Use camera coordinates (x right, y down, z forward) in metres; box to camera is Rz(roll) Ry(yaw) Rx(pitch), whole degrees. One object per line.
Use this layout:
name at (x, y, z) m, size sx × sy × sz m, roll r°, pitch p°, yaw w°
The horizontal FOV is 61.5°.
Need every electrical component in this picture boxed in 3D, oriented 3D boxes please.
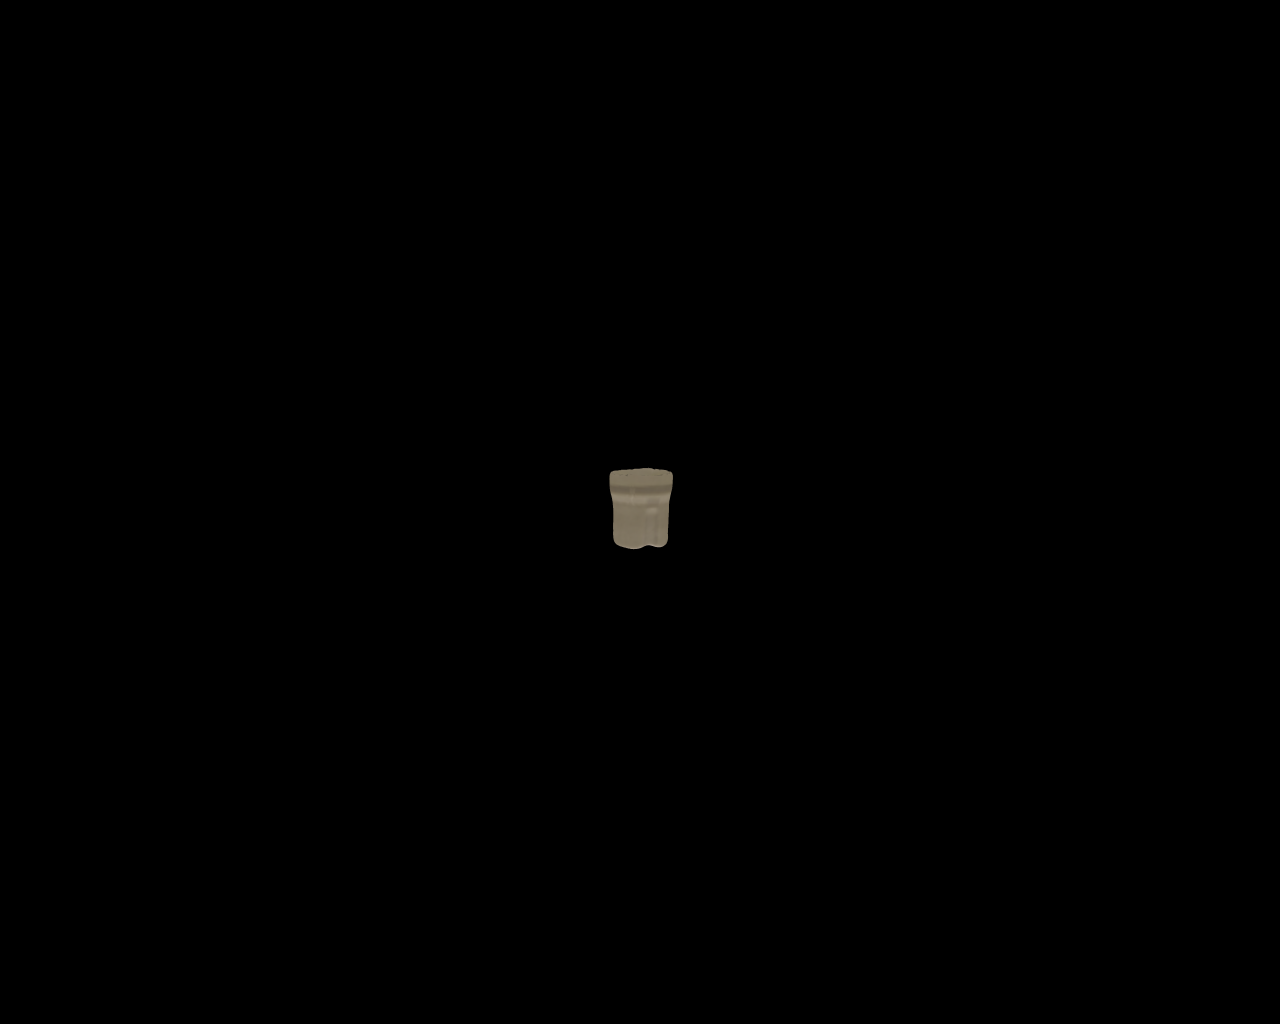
electrical component at (0.001, -0.003, 0.650) m, size 0.040 × 0.046 × 0.040 m, roll 0°, pitch 7°, yaw 0°
